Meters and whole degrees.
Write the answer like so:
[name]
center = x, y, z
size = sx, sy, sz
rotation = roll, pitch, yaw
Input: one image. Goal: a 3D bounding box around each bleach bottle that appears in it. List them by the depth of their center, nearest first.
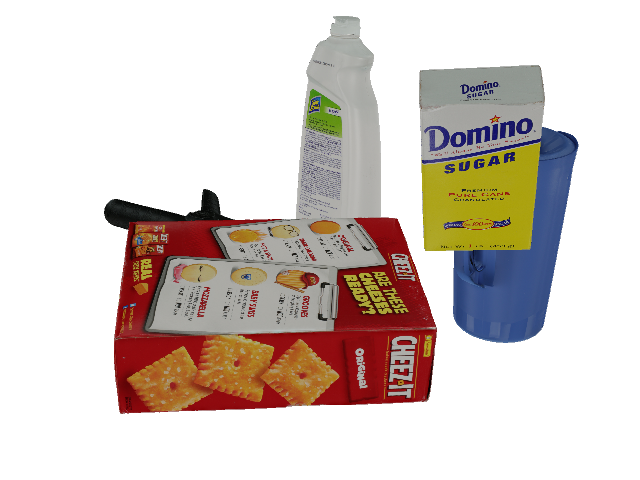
[bleach bottle]
center = 0.026, -0.110, 1.140
size = 0.103, 0.251, 0.067
rotation = 19, 24, 40

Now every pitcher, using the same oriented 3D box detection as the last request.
[pitcher]
center = 0.207, -0.006, 1.215
size = 0.149, 0.243, 0.145
rotation = -2, 26, -7

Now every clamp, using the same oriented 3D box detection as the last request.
[clamp]
center = -0.107, -0.012, 0.995
size = 0.172, 0.039, 0.120
rotation = 26, 34, 38

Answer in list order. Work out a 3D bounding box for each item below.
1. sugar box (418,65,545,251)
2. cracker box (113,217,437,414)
[sugar box]
center = 0.126, -0.060, 0.852
size = 0.093, 0.048, 0.176
rotation = -2, -36, 7
[cracker box]
center = -0.037, 0.050, 0.779
size = 0.213, 0.072, 0.164
rotation = -1, 29, -6
